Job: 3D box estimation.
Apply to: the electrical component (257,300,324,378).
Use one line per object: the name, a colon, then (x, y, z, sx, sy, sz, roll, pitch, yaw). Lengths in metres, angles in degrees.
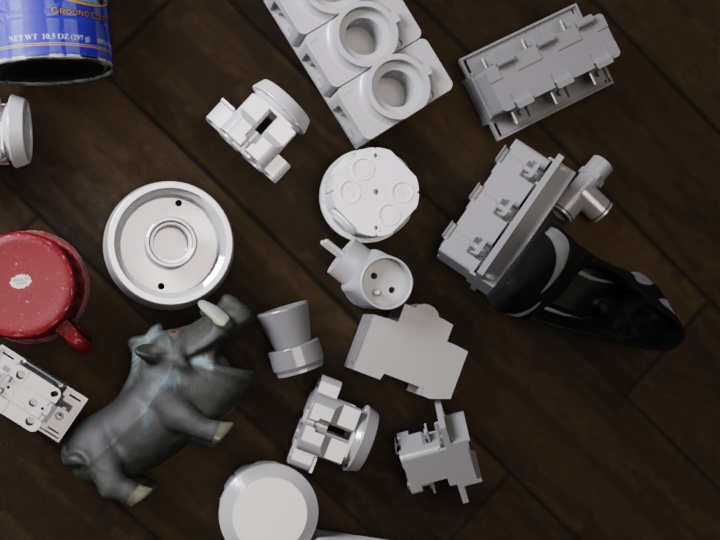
electrical component: (-0.057, 0.058, 0.896, 0.045, 0.045, 0.055, -17, 92, -11)

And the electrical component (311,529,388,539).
electrical component: (-0.011, 0.254, 0.896, 0.096, 0.061, 0.061, 10, 87, -5)

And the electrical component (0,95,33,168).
electrical component: (-0.291, -0.109, 0.847, 0.057, 0.058, 0.078, -2, 89, -9)

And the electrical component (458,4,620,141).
electrical component: (0.159, -0.175, 0.937, 0.121, 0.063, 0.078, -27, 94, -11)

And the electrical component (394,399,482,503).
electrical component: (0.065, 0.156, 0.909, 0.064, 0.042, 0.081, -16, 116, 4)

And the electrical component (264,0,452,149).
electrical component: (-0.001, -0.191, 0.905, 0.089, 0.062, 0.150, -33, 95, -10)

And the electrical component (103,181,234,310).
electrical component: (-0.154, -0.021, 0.871, 0.108, 0.060, 0.108, 0, 89, -12)

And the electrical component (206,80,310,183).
electrical component: (-0.079, -0.120, 0.891, 0.078, 0.058, 0.057, 43, 84, -7)

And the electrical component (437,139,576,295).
electrical component: (0.122, -0.046, 0.922, 0.063, 0.078, 0.121, 34, 82, 7)

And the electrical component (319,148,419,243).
electrical component: (0.008, -0.064, 0.909, 0.080, 0.051, 0.080, 0, 89, -11)

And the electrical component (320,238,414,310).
electrical component: (0.000, 0.000, 0.893, 0.079, 0.077, 0.043, 38, 82, -8)

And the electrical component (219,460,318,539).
electrical component: (-0.077, 0.197, 0.885, 0.080, 0.051, 0.080, 0, 89, -11)

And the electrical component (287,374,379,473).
electrical component: (-0.020, 0.133, 0.896, 0.057, 0.058, 0.078, 22, 85, -7)

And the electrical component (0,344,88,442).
electrical component: (-0.260, 0.098, 0.845, 0.081, 0.064, 0.042, 34, 81, -9)
